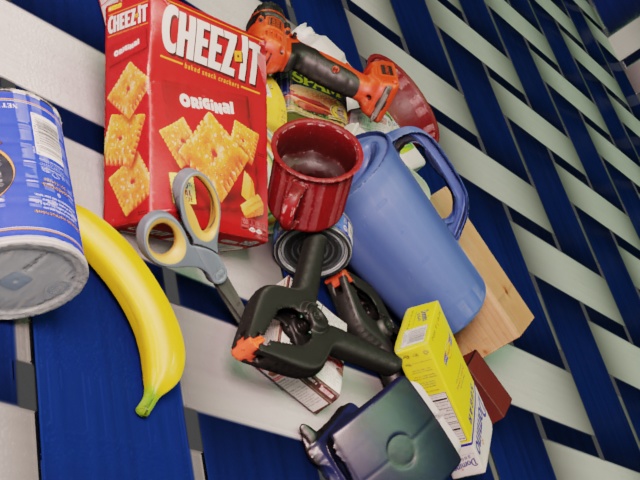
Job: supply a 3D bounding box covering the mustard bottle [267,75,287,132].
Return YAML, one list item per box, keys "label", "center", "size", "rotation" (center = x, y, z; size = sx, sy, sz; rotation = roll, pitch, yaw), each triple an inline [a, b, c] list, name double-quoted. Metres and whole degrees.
- label: "mustard bottle"
  center: [-0.120, -0.172, 1.172]
  size: [0.191, 0.058, 0.096]
  rotation: [17, 44, -51]

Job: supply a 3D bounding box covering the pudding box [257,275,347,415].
- label: "pudding box"
  center: [-0.018, 0.102, 1.057]
  size: [0.090, 0.039, 0.113]
  rotation: [41, 29, -22]

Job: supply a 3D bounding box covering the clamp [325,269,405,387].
- label: "clamp"
  center: [0.069, 0.102, 1.197]
  size: [0.171, 0.039, 0.120]
  rotation: [60, 20, -7]

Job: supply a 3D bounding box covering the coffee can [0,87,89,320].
- label: "coffee can"
  center: [-0.232, -0.026, 0.786]
  size: [0.102, 0.103, 0.140]
  rotation: [21, 42, -47]

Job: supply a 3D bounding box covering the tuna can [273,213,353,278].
- label: "tuna can"
  center: [-0.007, 0.001, 1.132]
  size: [0.086, 0.086, 0.033]
  rotation: [37, 34, -31]

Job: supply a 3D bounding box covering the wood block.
- label: "wood block"
  center: [0.173, 0.046, 1.367]
  size: [0.206, 0.090, 0.090]
  rotation: [56, 27, 2]

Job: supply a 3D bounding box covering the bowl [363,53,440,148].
- label: "bowl"
  center: [0.103, -0.189, 1.549]
  size: [0.162, 0.055, 0.162]
  rotation: [38, 32, -30]

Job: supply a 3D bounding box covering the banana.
- label: "banana"
  center: [-0.160, 0.048, 0.891]
  size: [0.069, 0.037, 0.198]
  rotation: [-5, 64, -61]

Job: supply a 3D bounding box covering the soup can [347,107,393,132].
- label: "soup can"
  center: [0.054, -0.106, 1.335]
  size: [0.068, 0.069, 0.102]
  rotation: [30, 56, -39]

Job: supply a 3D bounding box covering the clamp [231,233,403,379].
- label: "clamp"
  center: [-0.006, 0.086, 1.009]
  size: [0.164, 0.036, 0.209]
  rotation: [54, 32, 5]

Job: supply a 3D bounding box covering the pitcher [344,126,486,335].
- label: "pitcher"
  center: [0.096, -0.004, 1.228]
  size: [0.242, 0.149, 0.144]
  rotation: [49, 47, -26]

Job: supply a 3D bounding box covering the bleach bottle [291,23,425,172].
- label: "bleach bottle"
  center: [0.039, -0.183, 1.436]
  size: [0.251, 0.068, 0.102]
  rotation: [55, 26, 4]

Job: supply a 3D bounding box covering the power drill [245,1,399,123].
- label: "power drill"
  center: [-0.002, -0.217, 1.275]
  size: [0.187, 0.057, 0.184]
  rotation: [21, 27, -12]

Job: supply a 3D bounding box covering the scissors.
- label: "scissors"
  center: [-0.109, 0.032, 0.954]
  size: [0.096, 0.016, 0.202]
  rotation: [-34, 128, -34]

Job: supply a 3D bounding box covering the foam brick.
- label: "foam brick"
  center: [0.183, 0.182, 1.274]
  size: [0.078, 0.053, 0.051]
  rotation: [55, 27, -2]

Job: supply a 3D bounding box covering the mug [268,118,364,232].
- label: "mug"
  center: [-0.013, -0.054, 1.065]
  size: [0.093, 0.082, 0.117]
  rotation: [20, 46, 6]

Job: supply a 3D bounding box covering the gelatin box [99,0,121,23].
- label: "gelatin box"
  center: [-0.203, -0.252, 1.159]
  size: [0.073, 0.030, 0.089]
  rotation: [19, 45, -49]

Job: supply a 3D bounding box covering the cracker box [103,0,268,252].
- label: "cracker box"
  center: [-0.122, -0.106, 1.007]
  size: [0.163, 0.072, 0.214]
  rotation: [13, 72, -52]

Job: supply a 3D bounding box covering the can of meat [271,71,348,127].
- label: "can of meat"
  center: [-0.014, -0.159, 1.310]
  size: [0.102, 0.058, 0.084]
  rotation: [17, 45, -22]

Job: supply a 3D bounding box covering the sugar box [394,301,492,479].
- label: "sugar box"
  center: [0.140, 0.166, 1.182]
  size: [0.176, 0.048, 0.093]
  rotation: [62, 25, -19]
